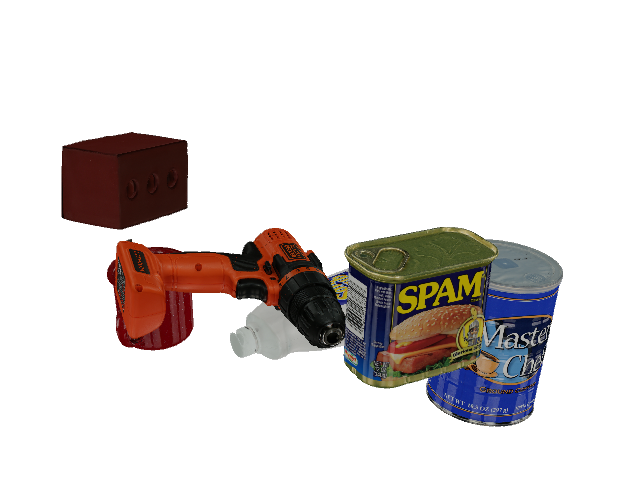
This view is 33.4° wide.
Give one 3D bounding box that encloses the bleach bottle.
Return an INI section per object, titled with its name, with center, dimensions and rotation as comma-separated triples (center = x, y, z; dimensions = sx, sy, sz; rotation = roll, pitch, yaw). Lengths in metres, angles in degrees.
[bleach bottle]
center = 0.021, 0.081, 1.188
dimensions = 0.250, 0.068, 0.103
rotation = -18, 34, -26

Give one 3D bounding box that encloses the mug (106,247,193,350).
[mug]
center = -0.184, 0.071, 1.147
dimensions = 0.093, 0.081, 0.117
rotation = 9, 32, 16

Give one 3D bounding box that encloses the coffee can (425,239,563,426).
[coffee can]
center = 0.157, 0.083, 0.974
dimensions = 0.103, 0.140, 0.103
rotation = 6, 23, -3

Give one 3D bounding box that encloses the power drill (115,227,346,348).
[power drill]
center = -0.082, 0.046, 0.953
dimensions = 0.187, 0.057, 0.185
rotation = -1, 24, -20

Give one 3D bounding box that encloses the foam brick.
[foam brick]
center = -0.136, -0.043, 0.748
dimensions = 0.051, 0.053, 0.078
rotation = 12, 19, 28

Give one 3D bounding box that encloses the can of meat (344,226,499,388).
[can of meat]
center = 0.065, 0.044, 0.717
dimensions = 0.101, 0.084, 0.058
rotation = -10, 27, -29
